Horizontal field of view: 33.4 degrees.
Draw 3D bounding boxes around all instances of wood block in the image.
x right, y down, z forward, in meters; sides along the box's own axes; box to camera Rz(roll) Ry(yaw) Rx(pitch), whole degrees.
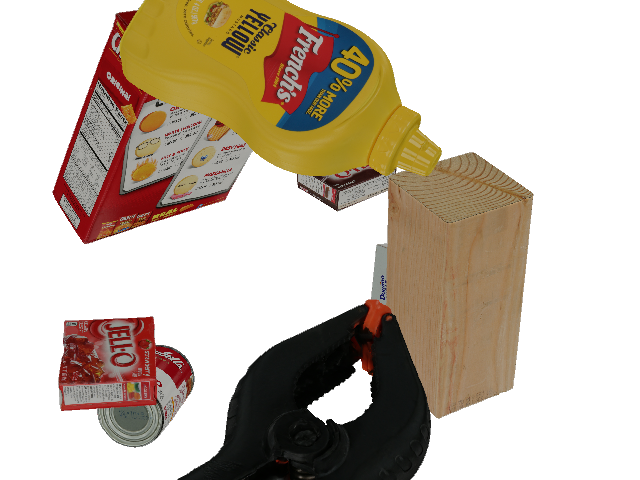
[{"bbox_3d":[0.118,0.040,0.939,0.090,0.206,0.091,-17,36,-23],"label":"wood block"}]

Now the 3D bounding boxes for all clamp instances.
[{"bbox_3d":[0.001,0.091,0.394,0.120,0.039,0.171,26,50,19],"label":"clamp"}]

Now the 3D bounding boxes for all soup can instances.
[{"bbox_3d":[-0.172,0.153,1.056,0.068,0.068,0.102,0,15,11],"label":"soup can"}]

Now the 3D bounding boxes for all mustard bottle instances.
[{"bbox_3d":[-0.016,-0.092,0.626,0.192,0.096,0.058,31,-25,10],"label":"mustard bottle"}]

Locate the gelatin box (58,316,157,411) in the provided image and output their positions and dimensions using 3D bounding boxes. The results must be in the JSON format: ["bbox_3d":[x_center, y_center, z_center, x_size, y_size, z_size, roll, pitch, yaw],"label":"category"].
[{"bbox_3d":[-0.166,0.094,0.839,0.073,0.030,0.089,-2,29,-8],"label":"gelatin box"}]

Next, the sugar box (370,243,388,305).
[{"bbox_3d":[0.143,0.049,1.246,0.175,0.093,0.048,-3,14,-33],"label":"sugar box"}]

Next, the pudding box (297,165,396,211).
[{"bbox_3d":[0.037,-0.089,1.500,0.113,0.039,0.090,-25,40,-33],"label":"pudding box"}]

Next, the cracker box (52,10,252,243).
[{"bbox_3d":[-0.123,-0.105,0.913,0.163,0.072,0.214,-20,-26,-41],"label":"cracker box"}]
